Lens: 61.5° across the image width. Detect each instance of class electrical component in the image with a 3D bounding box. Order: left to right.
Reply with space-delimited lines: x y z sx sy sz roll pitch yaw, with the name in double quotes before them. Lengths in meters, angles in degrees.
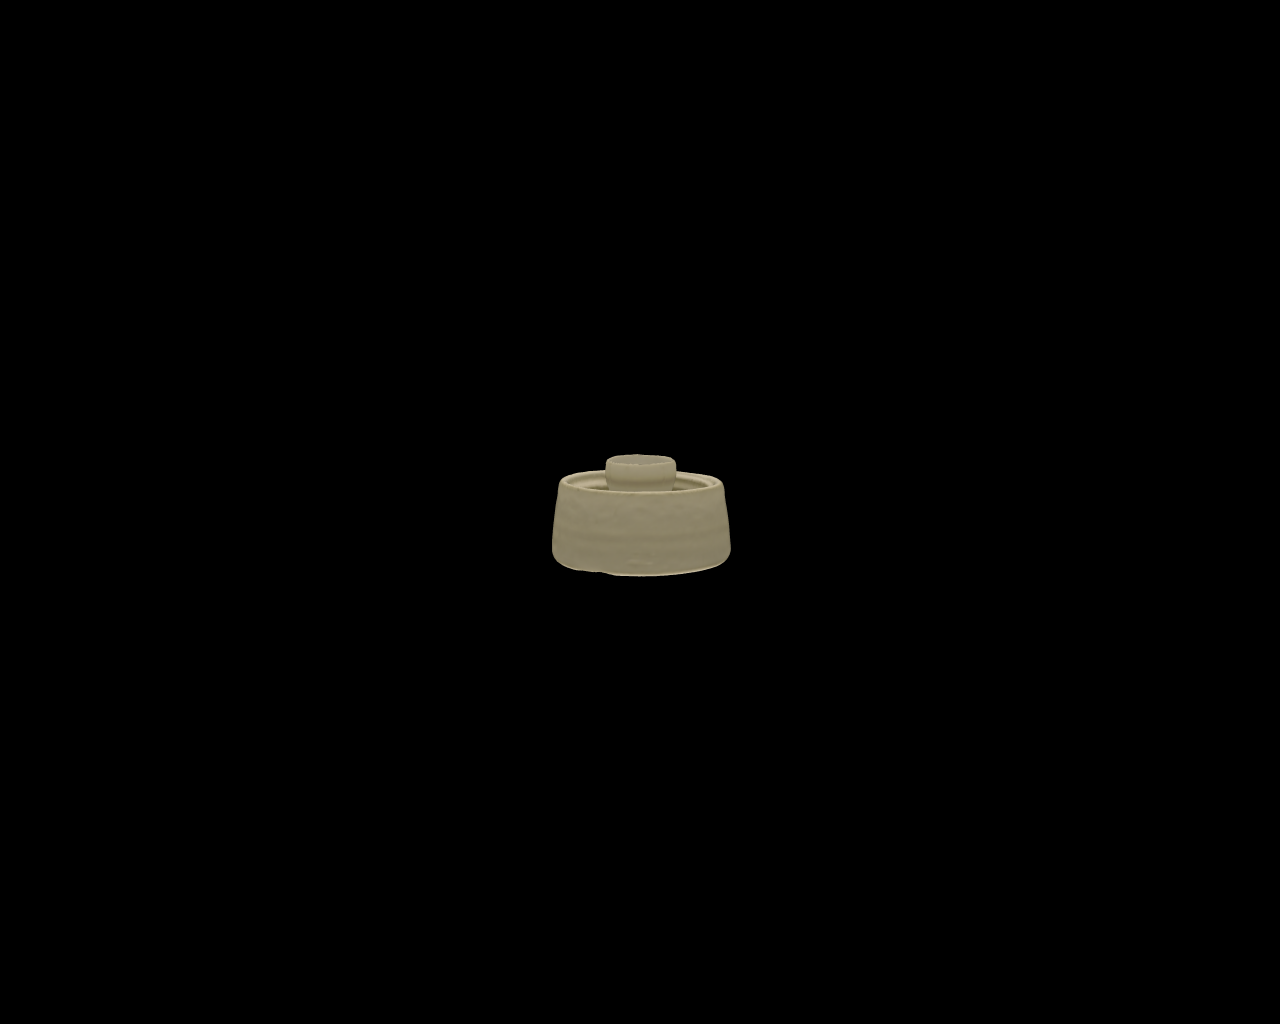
"electrical component" 0.001 -0.003 0.650 0.108 0.060 0.108 0 10 0
